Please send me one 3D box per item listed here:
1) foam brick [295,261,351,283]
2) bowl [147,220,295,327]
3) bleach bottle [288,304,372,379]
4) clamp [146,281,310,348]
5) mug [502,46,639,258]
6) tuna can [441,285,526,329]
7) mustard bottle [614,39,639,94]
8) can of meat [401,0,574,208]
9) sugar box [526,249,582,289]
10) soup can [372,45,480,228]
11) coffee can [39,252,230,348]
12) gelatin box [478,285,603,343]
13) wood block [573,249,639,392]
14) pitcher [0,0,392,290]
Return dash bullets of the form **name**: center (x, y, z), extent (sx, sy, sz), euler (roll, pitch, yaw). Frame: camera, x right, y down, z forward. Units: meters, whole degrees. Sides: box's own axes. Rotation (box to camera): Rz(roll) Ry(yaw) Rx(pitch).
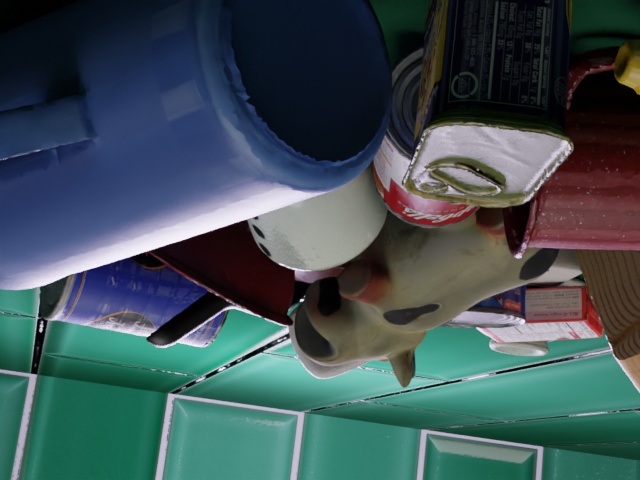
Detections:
- **foam brick**: center (-0.005, 0.001, 0.828), extent (0.053, 0.051, 0.078), euler (11, 165, -22)
- **bowl**: center (-0.075, -0.003, 0.763), extent (0.162, 0.055, 0.162), euler (32, -178, -1)
- **bleach bottle**: center (0.024, 0.073, 0.990), extent (0.102, 0.068, 0.251), euler (-24, 179, -2)
- **clamp**: center (-0.071, 0.034, 0.868), extent (0.171, 0.120, 0.039), euler (8, 164, -22)
- **mug**: center (0.139, -0.045, 0.524), extent (0.081, 0.093, 0.117), euler (2, 133, 0)
- **tuna can**: center (0.107, 0.042, 0.776), extent (0.086, 0.034, 0.086), euler (4, 168, 1)
- **mustard bottle**: center (0.219, -0.060, 0.457), extent (0.191, 0.058, 0.096), euler (9, 171, -8)
- **can of meat**: center (0.070, -0.068, 0.445), extent (0.057, 0.084, 0.102), euler (7, 166, -1)
- **sugar box**: center (0.134, 0.019, 0.845), extent (0.093, 0.048, 0.176), euler (8, 162, -9)
- **soup can**: center (0.062, -0.051, 0.548), extent (0.068, 0.068, 0.102), euler (6, 166, 3)
- **coffee can**: center (-0.155, 0.030, 0.908), extent (0.140, 0.103, 0.103), euler (14, 165, -25)
- **gelatin box**: center (0.172, 0.058, 0.834), extent (0.089, 0.030, 0.073), euler (-6, 163, 23)
- **wood block**: center (0.251, 0.049, 0.763), extent (0.091, 0.090, 0.206), euler (-22, 158, 15)
- **pitcher**: center (-0.095, -0.052, 0.491), extent (0.243, 0.149, 0.144), euler (-12, 138, 44)
